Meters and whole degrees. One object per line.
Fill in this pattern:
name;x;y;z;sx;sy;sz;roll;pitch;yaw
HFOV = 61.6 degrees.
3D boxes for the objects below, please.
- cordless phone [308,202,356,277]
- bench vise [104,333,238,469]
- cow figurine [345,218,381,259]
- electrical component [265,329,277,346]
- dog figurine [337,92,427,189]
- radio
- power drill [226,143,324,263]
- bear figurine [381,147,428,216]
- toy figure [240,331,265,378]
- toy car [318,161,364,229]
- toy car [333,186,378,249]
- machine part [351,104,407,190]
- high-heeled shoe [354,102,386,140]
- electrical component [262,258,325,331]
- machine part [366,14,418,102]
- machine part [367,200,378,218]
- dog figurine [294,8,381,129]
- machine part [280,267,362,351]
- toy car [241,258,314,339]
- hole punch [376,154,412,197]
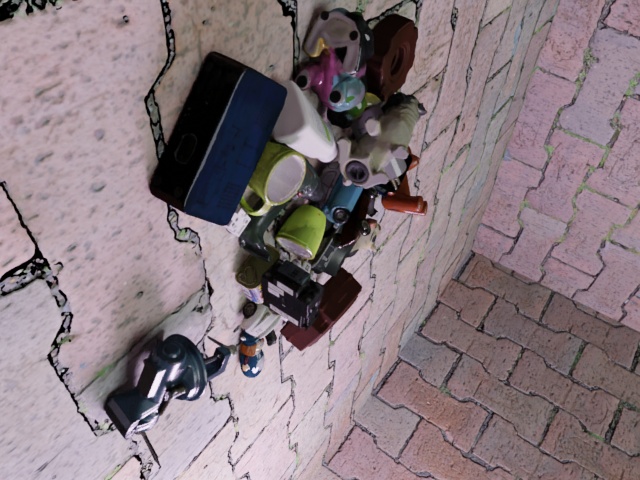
cordless phone;-0.003;-0.003;1.262;0.146;0.089;0.184;-57;147;-8
bench vise;-0.246;0.250;0.952;0.240;0.129;0.223;-17;131;-51
cow figurine;0.106;-0.005;1.464;0.195;0.086;0.127;-30;143;-48
electrical component;-0.119;0.212;1.248;0.021;0.063;0.094;-22;-177;0
dog figurine;0.123;-0.199;1.074;0.172;0.121;0.190;-30;-166;36
radio;-0.144;-0.141;0.775;0.229;0.073;0.131;-65;157;6
power drill;-0.073;-0.063;1.011;0.207;0.086;0.231;-53;155;-10
bear figurine;0.231;-0.171;1.437;0.120;0.132;0.195;23;78;-69
toy figure;-0.155;0.253;1.241;0.064;0.058;0.154;-97;-168;-51
toy car;0.040;-0.113;1.159;0.109;0.103;0.161;-65;180;-60
toy car;0.085;-0.052;1.234;0.089;0.053;0.202;-28;-150;31
machine part;0.122;-0.213;1.160;0.079;0.079;0.243;-47;122;-32
high-heeled shoe;0.114;-0.227;1.279;0.248;0.086;0.145;-50;-166;19
electrical component;-0.054;0.101;1.043;0.058;0.115;0.134;-50;161;-34
machine part;0.150;-0.386;1.147;0.179;0.056;0.179;-48;153;-33
machine part;0.143;-0.124;1.469;0.084;0.039;0.138;-56;157;-37
dog figurine;0.052;-0.299;0.975;0.219;0.109;0.191;-15;127;-67
machine part;0.006;0.177;1.364;0.201;0.087;0.201;-44;178;-39
toy car;-0.091;0.125;1.169;0.201;0.056;0.073;-48;136;-1
hole punch;0.152;-0.178;1.336;0.142;0.116;0.092;-61;-178;-4
